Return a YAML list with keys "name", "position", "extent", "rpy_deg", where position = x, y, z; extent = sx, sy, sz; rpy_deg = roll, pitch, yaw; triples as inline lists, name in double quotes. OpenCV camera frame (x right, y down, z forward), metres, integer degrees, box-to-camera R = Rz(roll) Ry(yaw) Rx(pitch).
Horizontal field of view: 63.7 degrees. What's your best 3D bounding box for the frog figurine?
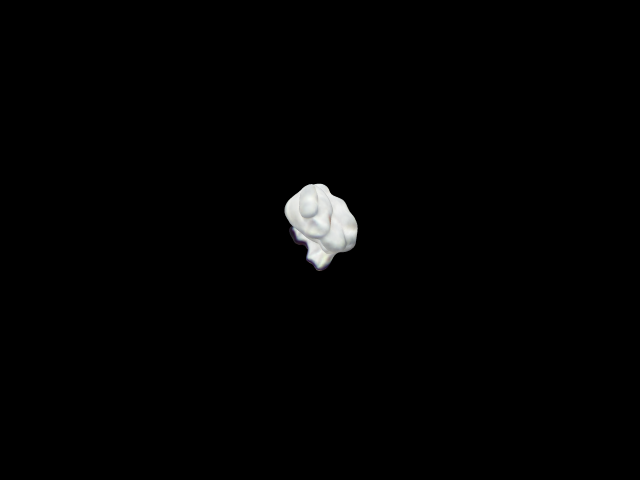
- name: "frog figurine"
  position: [0.003, -0.043, 0.850]
  extent: [0.123, 0.141, 0.155]
  rpy_deg: [-7, -39, -6]
